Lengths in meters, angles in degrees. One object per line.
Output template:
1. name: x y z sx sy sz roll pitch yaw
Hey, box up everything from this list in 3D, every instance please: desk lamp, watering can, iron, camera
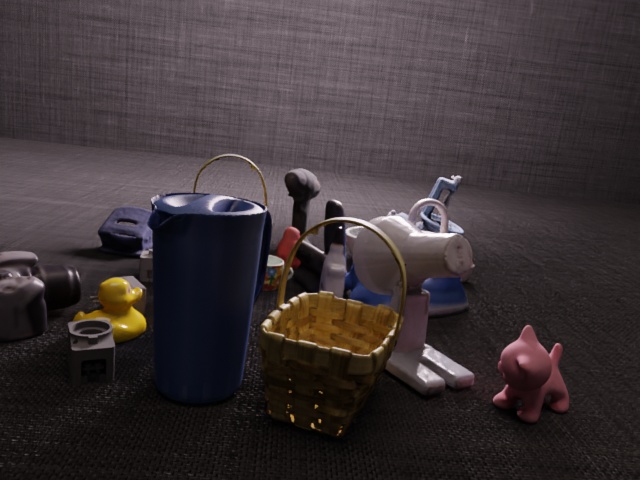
1. desk lamp: 0.139 0.080 0.832 0.118 0.213 0.202 -3 17 -34
2. watering can: 0.224 0.012 1.190 0.101 0.194 0.172 -5 18 -38
3. iron: 0.172 0.062 1.074 0.259 0.141 0.118 2 14 -16
4. camera: -0.426 0.070 0.847 0.137 0.101 0.142 -5 18 -40

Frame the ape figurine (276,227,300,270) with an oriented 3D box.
1. ape figurine: -0.063 0.017 1.253 0.077 0.092 0.076 19 19 41

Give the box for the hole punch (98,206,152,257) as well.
1. hole punch: -0.413 -0.020 1.239 0.108 0.091 0.101 8 14 6

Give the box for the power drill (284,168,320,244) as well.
1. power drill: -0.049 -0.071 1.371 0.075 0.208 0.230 8 14 8

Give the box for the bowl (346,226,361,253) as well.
1. bowl: 0.137 0.022 1.363 0.167 0.075 0.167 6 14 -1

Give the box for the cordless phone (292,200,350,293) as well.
1. cordless phone: 0.010 0.004 1.142 0.094 0.185 0.147 -2 16 -31

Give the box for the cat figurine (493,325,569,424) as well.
1. cat figurine: 0.276 0.168 0.742 0.128 0.118 0.067 -4 17 -37

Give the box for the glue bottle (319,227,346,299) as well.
1. glue bottle: 0.022 0.063 0.932 0.037 0.173 0.078 4 14 -8

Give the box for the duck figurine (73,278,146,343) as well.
1. duck figurine: -0.302 0.098 0.825 0.105 0.086 0.077 -7 19 -44

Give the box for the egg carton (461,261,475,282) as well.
1. egg carton: 0.281 0.048 1.333 0.107 0.069 0.150 0 15 -23

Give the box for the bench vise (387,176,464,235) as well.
1. bench vise: 0.278 -0.062 1.463 0.207 0.220 0.121 7 14 1
